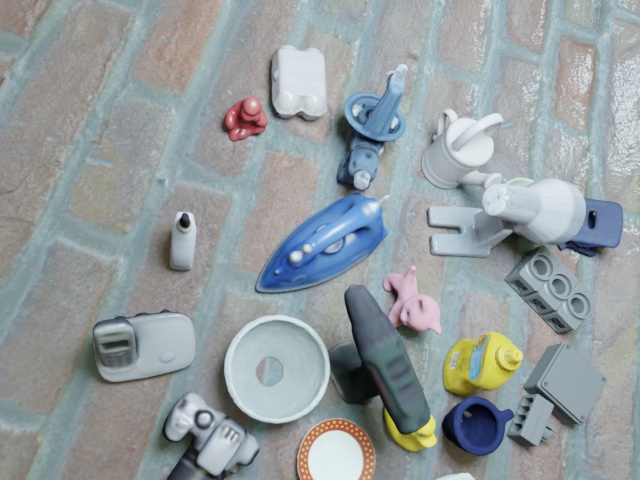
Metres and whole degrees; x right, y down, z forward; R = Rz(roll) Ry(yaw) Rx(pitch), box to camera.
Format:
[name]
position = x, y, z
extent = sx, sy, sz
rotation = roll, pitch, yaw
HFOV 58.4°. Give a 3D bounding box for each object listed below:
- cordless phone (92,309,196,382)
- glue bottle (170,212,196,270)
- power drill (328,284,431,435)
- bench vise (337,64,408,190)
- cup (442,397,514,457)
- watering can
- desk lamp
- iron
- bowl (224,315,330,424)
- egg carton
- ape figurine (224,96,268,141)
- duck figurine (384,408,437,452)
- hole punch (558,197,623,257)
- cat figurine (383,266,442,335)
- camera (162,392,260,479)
[cordless phone]
position = -0.252, 0.144, 0.824
extent = 0.148, 0.185, 0.094
rotation = -10, 75, -19
[glue bottle]
position = -0.213, -0.009, 0.893
extent = 0.037, 0.173, 0.078
rotation = 2, 72, -15
[power drill]
position = 0.076, 0.191, 0.891
extent = 0.076, 0.208, 0.229
rotation = -28, 81, -22
[bench vise]
position = 0.109, -0.197, 1.023
extent = 0.122, 0.219, 0.207
rotation = -1, 73, -16
[cup]
position = 0.259, 0.310, 0.966
extent = 0.118, 0.095, 0.091
rotation = -13, 76, -20
[watering can]
position = 0.281, -0.173, 1.079
extent = 0.173, 0.194, 0.101
rotation = 44, 66, 2
[desk lamp]
position = 0.333, -0.040, 1.039
extent = 0.203, 0.213, 0.118
rotation = 1, 72, -15
[iron]
position = 0.009, 0.003, 0.970
extent = 0.259, 0.141, 0.118
rotation = -33, 83, -23
[bowl]
position = -0.072, 0.207, 0.915
extent = 0.168, 0.074, 0.167
rotation = 5, 71, -14
[egg carton]
position = -0.040, -0.302, 1.097
extent = 0.107, 0.069, 0.150
rotation = 1, 72, -16
[ape figurine]
position = -0.130, -0.227, 1.033
extent = 0.078, 0.092, 0.076
rotation = 18, 68, -9
[duck figurine]
position = 0.156, 0.298, 0.945
extent = 0.078, 0.086, 0.104
rotation = -23, 80, -21
[hole punch]
position = 0.547, -0.030, 1.165
extent = 0.101, 0.091, 0.109
rotation = 19, 68, -9
[cat figurine]
position = 0.165, 0.107, 0.994
extent = 0.067, 0.117, 0.128
rotation = -4, 73, -17
[camera]
position = -0.178, 0.315, 0.834
extent = 0.143, 0.100, 0.137
rotation = 36, 66, -2
